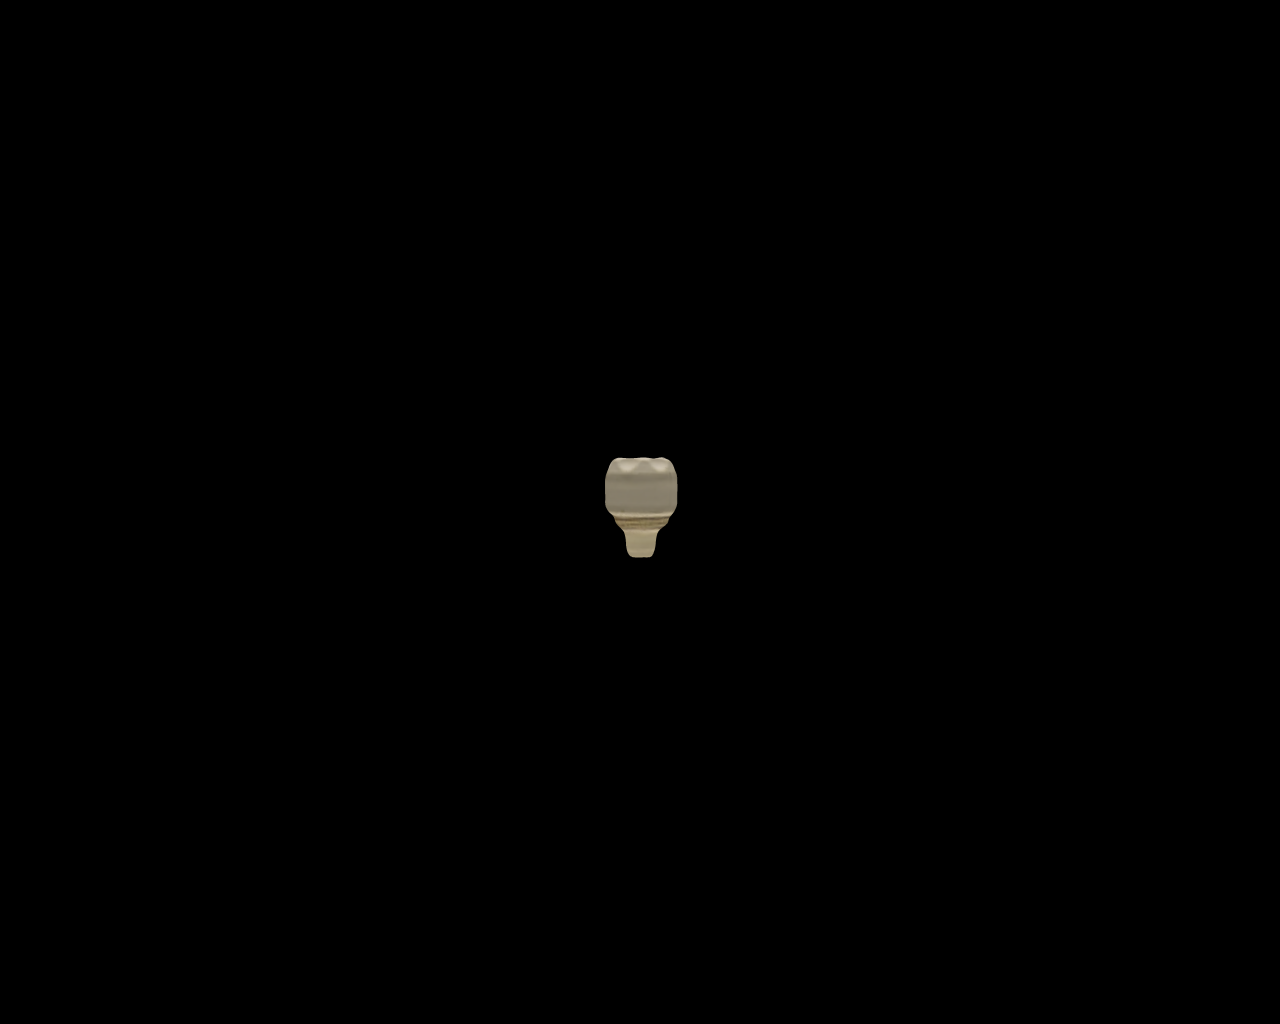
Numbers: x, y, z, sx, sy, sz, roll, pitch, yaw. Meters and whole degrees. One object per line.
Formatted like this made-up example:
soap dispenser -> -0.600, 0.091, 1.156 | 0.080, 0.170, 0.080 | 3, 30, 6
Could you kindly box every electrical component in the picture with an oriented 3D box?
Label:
electrical component -> 0.001, -0.003, 0.650 | 0.043, 0.062, 0.043 | 0, 2, 0
